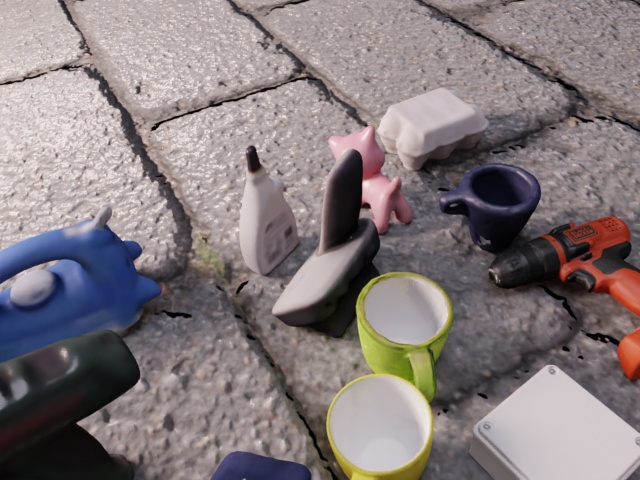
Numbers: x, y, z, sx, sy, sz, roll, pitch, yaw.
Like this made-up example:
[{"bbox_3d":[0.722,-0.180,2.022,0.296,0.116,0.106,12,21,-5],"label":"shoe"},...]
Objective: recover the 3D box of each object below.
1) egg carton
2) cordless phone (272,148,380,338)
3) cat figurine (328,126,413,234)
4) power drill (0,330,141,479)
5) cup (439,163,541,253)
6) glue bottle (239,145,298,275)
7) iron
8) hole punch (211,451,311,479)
[{"bbox_3d":[0.166,-0.167,0.850,0.150,0.069,0.107,-24,48,-17],"label":"egg carton"},{"bbox_3d":[0.006,0.002,0.619,0.094,0.185,0.148,17,50,21],"label":"cordless phone"},{"bbox_3d":[0.066,-0.090,0.750,0.067,0.118,0.127,-27,49,-19],"label":"cat figurine"},{"bbox_3d":[-0.239,0.179,0.453,0.230,0.209,0.075,-36,52,-26],"label":"power drill"},{"bbox_3d":[0.200,-0.029,0.694,0.118,0.095,0.091,-9,46,-3],"label":"cup"},{"bbox_3d":[-0.067,-0.040,0.675,0.037,0.173,0.078,27,54,29],"label":"glue bottle"},{"bbox_3d":[-0.318,0.058,0.626,0.259,0.142,0.118,-25,48,-18],"label":"iron"},{"bbox_3d":[-0.063,0.232,0.466,0.101,0.091,0.109,15,49,19],"label":"hole punch"}]
